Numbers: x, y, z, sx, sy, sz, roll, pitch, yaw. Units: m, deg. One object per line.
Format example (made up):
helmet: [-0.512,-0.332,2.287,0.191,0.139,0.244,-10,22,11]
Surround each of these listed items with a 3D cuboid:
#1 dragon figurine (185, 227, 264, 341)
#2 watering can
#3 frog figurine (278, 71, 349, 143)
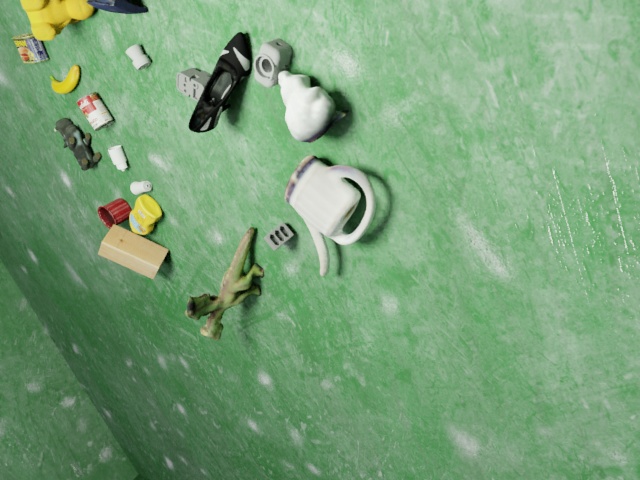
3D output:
dragon figurine: [-0.297,0.154,1.547,0.123,0.247,0.400,32,136,24]
watering can: [0.004,-0.063,1.249,0.225,0.106,0.340,41,135,10]
frog figurine: [-0.038,-0.296,1.120,0.158,0.124,0.136,47,157,-14]
